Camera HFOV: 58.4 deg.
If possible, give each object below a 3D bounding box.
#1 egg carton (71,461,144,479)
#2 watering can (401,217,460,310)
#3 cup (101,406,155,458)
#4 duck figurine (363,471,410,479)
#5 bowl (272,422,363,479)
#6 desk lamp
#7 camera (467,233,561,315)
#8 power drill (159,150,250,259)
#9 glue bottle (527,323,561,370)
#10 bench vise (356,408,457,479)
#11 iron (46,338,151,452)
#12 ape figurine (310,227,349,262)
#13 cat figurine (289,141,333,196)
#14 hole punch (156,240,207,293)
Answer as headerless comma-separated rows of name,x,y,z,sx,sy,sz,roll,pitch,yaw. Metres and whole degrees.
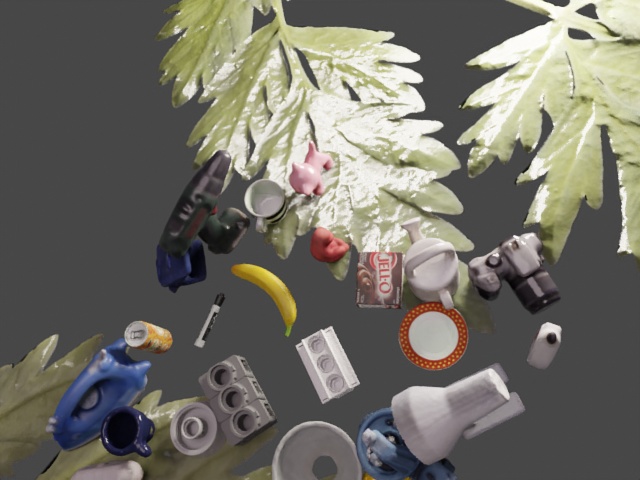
egg carton,-0.418,0.493,1.124,0.150,0.069,0.107,-12,70,10
watering can,0.197,0.042,1.047,0.101,0.194,0.172,-45,68,-3
cup,-0.359,0.385,1.131,0.117,0.095,0.092,33,83,21
duck figurine,0.118,0.437,0.998,0.104,0.086,0.077,23,79,20
bowl,0.001,0.417,1.040,0.167,0.075,0.167,-4,72,13
desk lamp,0.232,0.277,0.952,0.203,0.214,0.118,-29,68,4
camera,0.362,0.071,1.046,0.143,0.101,0.136,-29,68,4
power drill,-0.225,-0.055,1.178,0.075,0.209,0.230,31,82,21
glue bottle,0.384,0.173,0.968,0.037,0.173,0.078,18,78,19
bench vise,0.147,0.351,0.946,0.207,0.220,0.121,15,77,18
iron,-0.470,0.322,1.154,0.118,0.142,0.258,35,84,22
ape figurine,0.011,0.004,1.162,0.076,0.092,0.077,-23,68,6
cat figurine,-0.026,-0.146,1.206,0.067,0.118,0.128,9,75,17
hole punch,-0.308,0.047,1.229,0.101,0.091,0.108,-16,69,9
